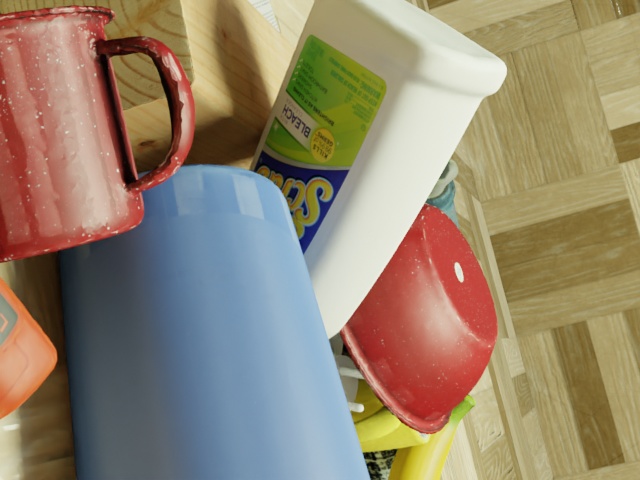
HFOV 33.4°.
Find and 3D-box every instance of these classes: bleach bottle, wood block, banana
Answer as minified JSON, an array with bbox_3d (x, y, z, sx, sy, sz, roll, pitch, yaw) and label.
[{"bbox_3d":[-0.004,0.001,0.552,0.067,0.251,0.103,4,29,-42],"label":"bleach bottle"},{"bbox_3d":[-0.076,-0.084,0.587,0.206,0.091,0.090,25,51,-72],"label":"wood block"},{"bbox_3d":[0.070,0.202,0.753,0.037,0.070,0.197,24,53,-19],"label":"banana"}]

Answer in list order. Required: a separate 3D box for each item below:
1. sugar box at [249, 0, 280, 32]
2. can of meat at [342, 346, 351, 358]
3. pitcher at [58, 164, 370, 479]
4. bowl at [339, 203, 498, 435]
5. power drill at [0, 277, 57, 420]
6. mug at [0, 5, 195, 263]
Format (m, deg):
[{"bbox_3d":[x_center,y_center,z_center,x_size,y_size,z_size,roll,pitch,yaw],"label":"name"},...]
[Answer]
[{"bbox_3d":[-0.049,-0.127,0.832,0.093,0.048,0.176,-61,137,-71],"label":"sugar box"},{"bbox_3d":[-0.003,0.028,0.710,0.084,0.058,0.102,44,63,-24],"label":"can of meat"},{"bbox_3d":[-0.046,0.100,0.465,0.144,0.149,0.243,20,51,-54],"label":"pitcher"},{"bbox_3d":[0.062,0.032,0.646,0.162,0.055,0.162,47,28,-35],"label":"bowl"},{"bbox_3d":[-0.125,0.083,0.281,0.187,0.057,0.184,-89,158,-50],"label":"power drill"},{"bbox_3d":[-0.102,-0.039,0.395,0.093,0.117,0.081,-44,122,-78],"label":"mug"}]
